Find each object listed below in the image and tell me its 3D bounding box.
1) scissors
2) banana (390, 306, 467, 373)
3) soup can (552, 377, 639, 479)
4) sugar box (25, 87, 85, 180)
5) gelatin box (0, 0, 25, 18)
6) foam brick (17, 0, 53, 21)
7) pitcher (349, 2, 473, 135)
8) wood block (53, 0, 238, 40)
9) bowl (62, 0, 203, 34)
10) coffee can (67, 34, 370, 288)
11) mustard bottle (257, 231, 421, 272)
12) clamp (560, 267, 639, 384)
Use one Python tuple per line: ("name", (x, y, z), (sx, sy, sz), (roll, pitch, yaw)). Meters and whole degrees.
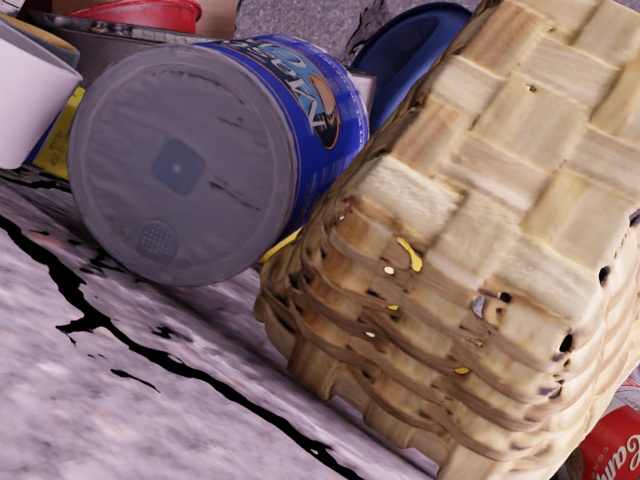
("scissors", (-0.203, -0.127, 0.548), (0.096, 0.016, 0.201), (31, 7, 26))
("banana", (0.070, 0.070, 0.619), (0.198, 0.037, 0.070), (33, -13, 1))
("soup can", (0.155, 0.111, 0.525), (0.068, 0.068, 0.102), (29, 5, -19))
("sugar box", (-0.140, -0.063, 0.599), (0.176, 0.048, 0.093), (29, 6, -33))
("gelatin box", (-0.225, -0.149, 0.690), (0.030, 0.089, 0.073), (30, 5, 3))
("foam brick", (-0.255, -0.179, 0.833), (0.078, 0.053, 0.051), (-13, 35, -40))
("pitcher", (0.143, -0.073, 0.833), (0.242, 0.145, 0.149), (31, -3, -43))
("wood block", (-0.187, -0.202, 0.959), (0.205, 0.090, 0.091), (-2, 21, -27))
("bowl", (-0.164, -0.138, 0.843), (0.162, 0.162, 0.055), (-3, 77, -81))
("coffee can", (-0.041, -0.044, 0.508), (0.103, 0.103, 0.140), (32, 19, 7))
("mustard bottle", (-0.004, 0.000, 0.709), (0.191, 0.058, 0.096), (26, 10, -42))
("clamp", (0.231, 0.079, 0.852), (0.165, 0.036, 0.210), (43, -31, 50))
